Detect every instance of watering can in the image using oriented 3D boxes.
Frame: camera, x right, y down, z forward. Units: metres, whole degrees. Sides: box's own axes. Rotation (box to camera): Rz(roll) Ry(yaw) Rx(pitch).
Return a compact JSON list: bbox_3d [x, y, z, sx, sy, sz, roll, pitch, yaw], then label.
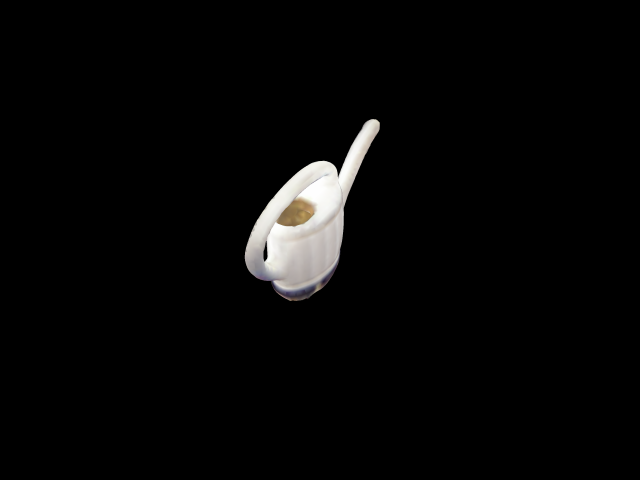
[{"bbox_3d":[0.003,-0.043,0.850,0.105,0.219,0.354,27,51,24],"label":"watering can"}]
